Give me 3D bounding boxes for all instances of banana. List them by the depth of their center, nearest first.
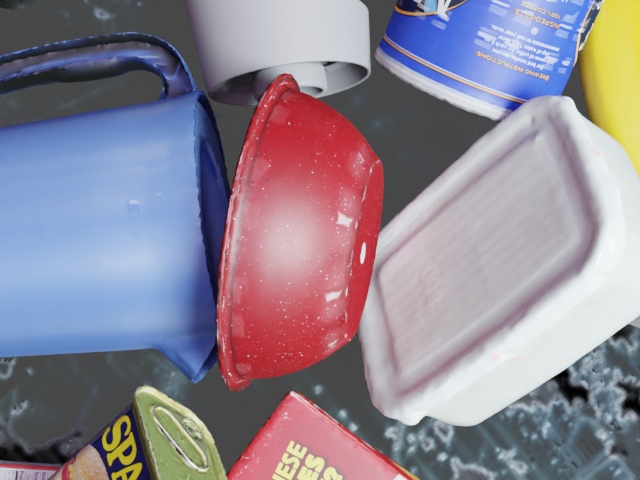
[{"bbox_3d":[0.177,-0.080,0.578,0.069,0.037,0.198,-4,77,7],"label":"banana"}]

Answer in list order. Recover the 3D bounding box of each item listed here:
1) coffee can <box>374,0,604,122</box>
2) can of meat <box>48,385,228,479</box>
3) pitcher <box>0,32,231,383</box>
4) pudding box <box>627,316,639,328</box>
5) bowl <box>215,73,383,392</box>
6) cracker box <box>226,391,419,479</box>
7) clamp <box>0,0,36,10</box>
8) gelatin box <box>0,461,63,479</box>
[{"bbox_3d":[0.101,-0.142,0.559,0.103,0.102,0.140,23,109,2],"label":"coffee can"},{"bbox_3d":[-0.091,0.136,0.517,0.084,0.102,0.057,-43,129,10],"label":"can of meat"},{"bbox_3d":[-0.166,-0.009,0.560,0.243,0.149,0.145,-6,124,2],"label":"pitcher"},{"bbox_3d":[0.197,0.034,0.557,0.090,0.113,0.039,21,86,2],"label":"pudding box"},{"bbox_3d":[-0.004,0.001,0.534,0.055,0.162,0.162,9,83,10],"label":"bowl"},{"bbox_3d":[0.022,0.207,0.558,0.214,0.072,0.164,36,84,5],"label":"cracker box"},{"bbox_3d":[-0.119,-0.241,0.615,0.210,0.036,0.164,-28,71,-1],"label":"clamp"},{"bbox_3d":[-0.151,0.160,0.584,0.089,0.030,0.073,3,82,0],"label":"gelatin box"}]
